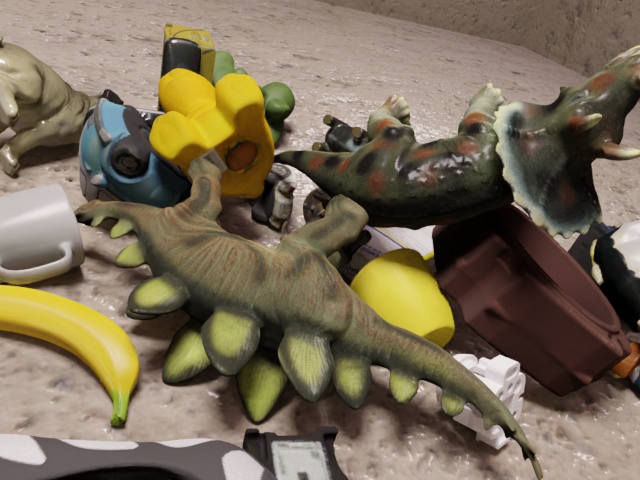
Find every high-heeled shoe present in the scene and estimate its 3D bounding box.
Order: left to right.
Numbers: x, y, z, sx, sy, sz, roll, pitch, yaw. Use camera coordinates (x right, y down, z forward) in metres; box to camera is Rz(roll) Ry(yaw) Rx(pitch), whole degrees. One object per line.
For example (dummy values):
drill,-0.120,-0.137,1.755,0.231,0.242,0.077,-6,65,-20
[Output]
high-heeled shoe,-0.113,0.156,0.275,0.249,0.086,0.145,7,1,32

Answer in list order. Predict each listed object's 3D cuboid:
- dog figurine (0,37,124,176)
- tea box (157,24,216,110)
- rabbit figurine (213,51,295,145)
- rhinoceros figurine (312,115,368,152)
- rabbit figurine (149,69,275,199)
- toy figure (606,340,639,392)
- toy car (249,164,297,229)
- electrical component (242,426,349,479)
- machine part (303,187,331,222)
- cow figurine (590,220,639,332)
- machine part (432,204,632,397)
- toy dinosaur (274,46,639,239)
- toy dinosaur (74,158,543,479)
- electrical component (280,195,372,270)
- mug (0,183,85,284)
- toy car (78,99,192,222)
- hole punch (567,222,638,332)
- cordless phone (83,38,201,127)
dog figurine,-0.335,-0.186,0.683,0.121,0.172,0.190,40,44,16
tea box,-0.199,-0.213,0.784,0.068,0.169,0.098,3,35,-20
rabbit figurine,-0.110,-0.239,0.916,0.170,0.121,0.159,-10,46,-33
rhinoceros figurine,0.074,-0.147,0.906,0.191,0.073,0.112,33,14,38
rabbit figurine,-0.120,-0.133,0.619,0.173,0.122,0.162,47,2,33
toy figure,0.358,0.144,0.587,0.155,0.064,0.058,33,71,34
toy car,-0.085,-0.092,0.736,0.056,0.073,0.202,-6,37,-32
electrical component,-0.012,0.182,0.353,0.075,0.047,0.119,4,33,-20
machine part,0.048,-0.062,0.748,0.079,0.079,0.243,28,32,18
cow figurine,0.358,0.056,0.583,0.098,0.068,0.167,-17,48,23
machine part,0.223,0.047,0.581,0.201,0.087,0.201,36,27,-10
toy dinosaur,0.103,-0.067,0.527,0.405,0.131,0.192,-10,24,23
toy dinosaur,-0.034,0.053,0.475,0.472,0.105,0.198,17,51,13
electrical component,-0.002,-0.001,0.615,0.078,0.102,0.045,40,25,-15
mug,-0.278,0.006,0.488,0.107,0.080,0.110,-18,47,-29
toy car,-0.212,-0.071,0.607,0.161,0.103,0.109,46,13,-43
hole punch,0.387,0.050,0.706,0.092,0.115,0.142,11,30,-26
cordless phone,-0.220,-0.170,0.684,0.146,0.184,0.089,4,9,-23
